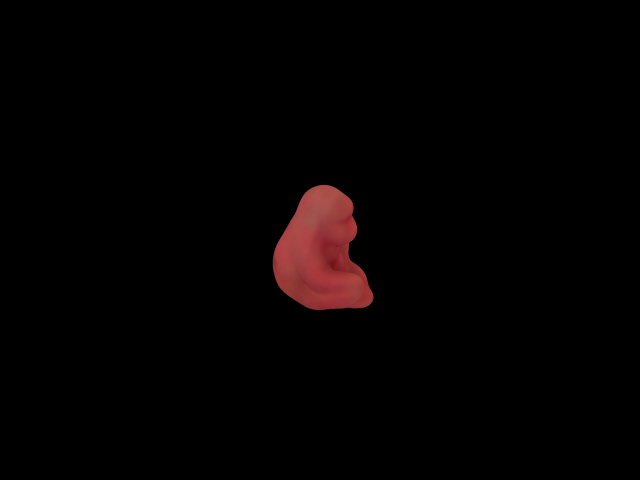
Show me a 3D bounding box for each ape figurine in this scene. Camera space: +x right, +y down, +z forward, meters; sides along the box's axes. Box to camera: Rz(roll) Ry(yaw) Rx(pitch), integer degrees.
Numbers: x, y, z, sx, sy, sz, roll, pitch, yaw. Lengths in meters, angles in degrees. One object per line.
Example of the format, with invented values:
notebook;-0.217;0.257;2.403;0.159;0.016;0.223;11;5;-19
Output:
ape figurine;0.004;0.001;0.400;0.076;0.092;0.078;7;50;7
